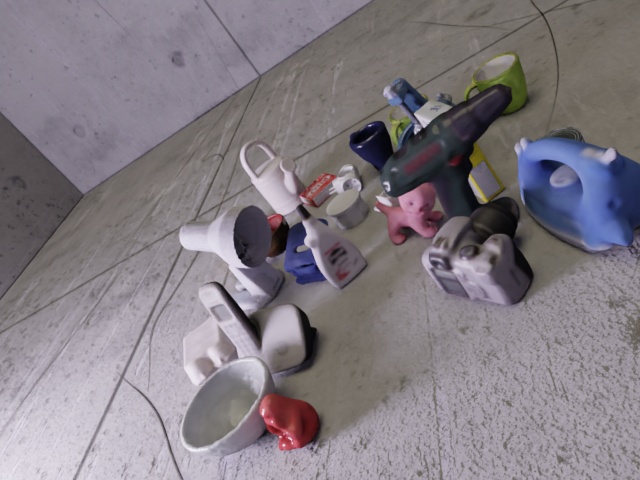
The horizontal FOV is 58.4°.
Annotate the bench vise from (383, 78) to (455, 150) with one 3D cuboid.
[{"bbox_3d":[0.192,-0.229,1.095,0.121,0.220,0.207,-24,30,26],"label":"bench vise"}]

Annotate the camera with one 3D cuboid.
[{"bbox_3d":[0.229,0.006,0.810,0.137,0.101,0.142,-49,28,-20],"label":"camera"}]

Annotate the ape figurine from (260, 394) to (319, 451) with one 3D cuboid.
[{"bbox_3d":[-0.049,0.246,0.790,0.076,0.092,0.077,-42,27,-8],"label":"ape figurine"}]

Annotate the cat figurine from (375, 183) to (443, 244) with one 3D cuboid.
[{"bbox_3d":[0.155,-0.062,0.993,0.127,0.118,0.067,-15,35,39],"label":"cat figurine"}]

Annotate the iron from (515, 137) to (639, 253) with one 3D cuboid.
[{"bbox_3d":[0.334,-0.087,0.781,0.119,0.142,0.257,-41,26,-5],"label":"iron"}]

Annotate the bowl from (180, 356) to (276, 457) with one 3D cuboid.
[{"bbox_3d":[-0.127,0.265,0.877,0.167,0.075,0.167,-29,28,18],"label":"bowl"}]

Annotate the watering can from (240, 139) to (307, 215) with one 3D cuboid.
[{"bbox_3d":[-0.115,-0.165,1.408,0.172,0.194,0.101,-19,32,34],"label":"watering can"}]

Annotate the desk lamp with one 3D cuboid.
[{"bbox_3d":[-0.166,0.035,1.134,0.202,0.214,0.118,-14,35,40],"label":"desk lamp"}]

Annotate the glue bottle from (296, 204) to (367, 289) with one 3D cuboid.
[{"bbox_3d":[0.009,0.004,1.009,0.078,0.173,0.037,-44,27,-10],"label":"glue bottle"}]

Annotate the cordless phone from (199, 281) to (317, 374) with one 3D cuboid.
[{"bbox_3d":[-0.105,0.133,0.935,0.147,0.185,0.094,-22,31,30],"label":"cordless phone"}]

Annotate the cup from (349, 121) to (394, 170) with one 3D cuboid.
[{"bbox_3d":[0.119,-0.206,1.291,0.092,0.095,0.117,-46,27,-15],"label":"cup"}]

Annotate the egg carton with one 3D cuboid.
[{"bbox_3d":[-0.201,0.205,1.071,0.107,0.069,0.150,-37,26,2],"label":"egg carton"}]

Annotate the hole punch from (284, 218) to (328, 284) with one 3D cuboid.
[{"bbox_3d":[-0.018,0.022,1.107,0.108,0.091,0.101,-14,36,40],"label":"hole punch"}]

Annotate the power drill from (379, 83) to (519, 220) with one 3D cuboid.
[{"bbox_3d":[0.218,-0.103,0.875,0.229,0.209,0.075,-26,29,24],"label":"power drill"}]
